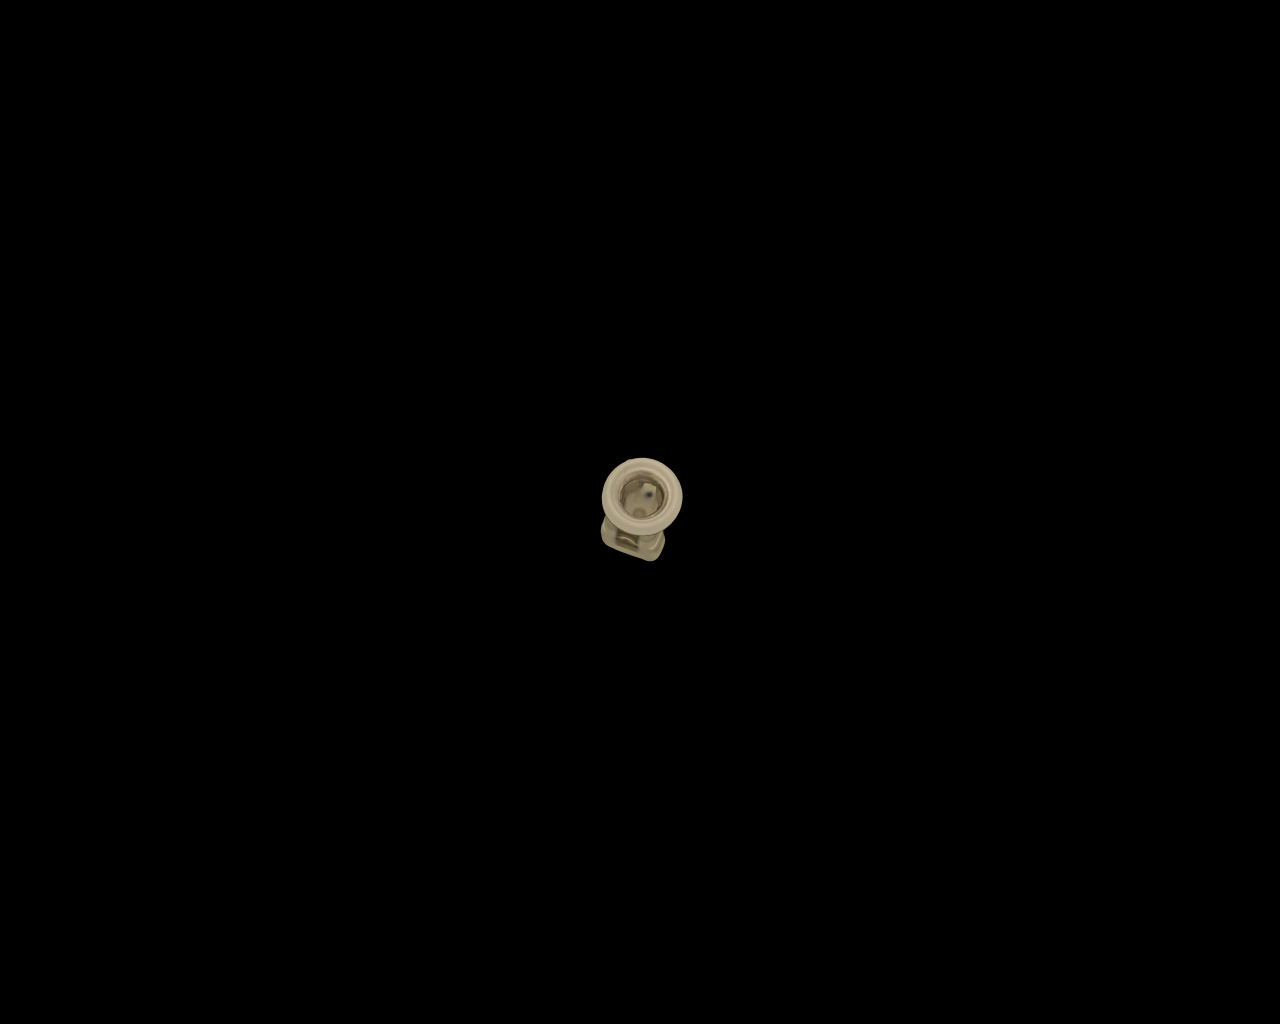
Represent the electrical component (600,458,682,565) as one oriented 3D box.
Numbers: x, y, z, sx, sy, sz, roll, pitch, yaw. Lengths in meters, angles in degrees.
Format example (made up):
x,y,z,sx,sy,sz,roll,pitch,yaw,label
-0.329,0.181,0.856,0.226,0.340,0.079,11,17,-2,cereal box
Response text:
x,y,z,sx,sy,sz,roll,pitch,yaw,label
0.001,-0.003,0.650,0.048,0.066,0.055,19,-19,7,electrical component
